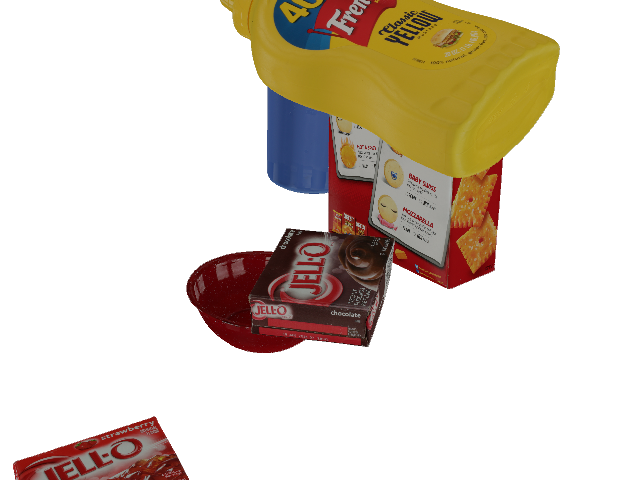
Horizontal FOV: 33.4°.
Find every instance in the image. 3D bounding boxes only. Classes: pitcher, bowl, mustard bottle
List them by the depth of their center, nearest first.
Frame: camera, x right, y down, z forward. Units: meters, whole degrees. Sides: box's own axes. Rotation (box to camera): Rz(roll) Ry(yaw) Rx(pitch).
[{"bbox_3d":[0.021,-0.103,0.565,0.192,0.058,0.096,28,53,29],"label":"mustard bottle"},{"bbox_3d":[-0.061,0.072,1.129,0.162,0.055,0.162,3,28,-2],"label":"bowl"},{"bbox_3d":[0.005,-0.184,1.318,0.144,0.243,0.149,-9,29,-28],"label":"pitcher"}]

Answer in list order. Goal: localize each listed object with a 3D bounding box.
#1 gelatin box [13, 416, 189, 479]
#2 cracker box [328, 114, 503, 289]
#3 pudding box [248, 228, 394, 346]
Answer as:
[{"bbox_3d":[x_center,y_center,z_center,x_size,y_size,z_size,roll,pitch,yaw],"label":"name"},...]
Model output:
[{"bbox_3d":[-0.124,0.142,0.609,0.089,0.030,0.073,-15,27,-19],"label":"gelatin box"},{"bbox_3d":[0.084,-0.086,0.956,0.071,0.214,0.164,-18,30,-36],"label":"cracker box"},{"bbox_3d":[0.003,0.033,0.810,0.090,0.039,0.113,6,27,11],"label":"pudding box"}]
